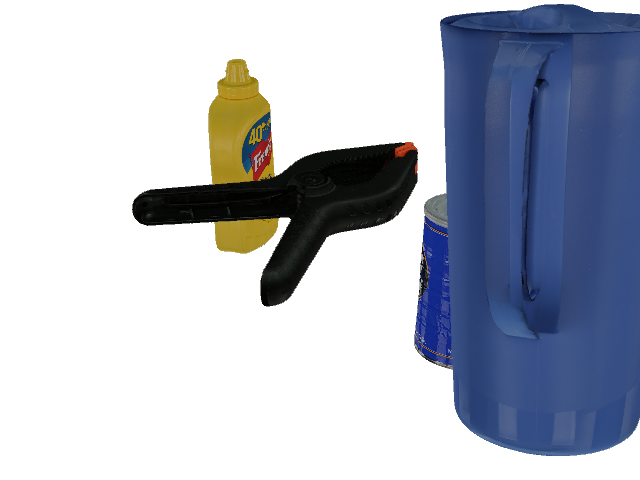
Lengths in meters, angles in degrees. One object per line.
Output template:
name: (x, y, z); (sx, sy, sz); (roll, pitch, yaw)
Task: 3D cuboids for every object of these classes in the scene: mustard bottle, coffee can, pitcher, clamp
mustard bottle: (-0.080, -0.090, 1.090); (0.058, 0.192, 0.096); (8, 27, 20)
coffee can: (0.142, 0.036, 0.987); (0.103, 0.140, 0.103); (2, 20, -1)
pitcher: (0.127, -0.005, 0.591); (0.149, 0.243, 0.145); (-7, 17, -19)
clamp: (-0.017, -0.029, 0.758); (0.165, 0.036, 0.209); (25, 39, 38)
